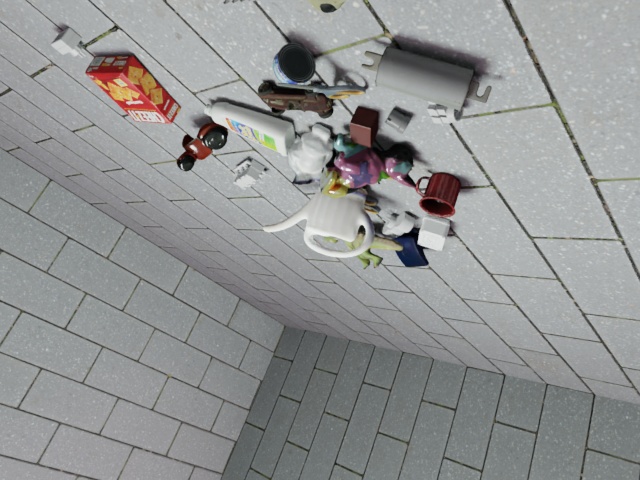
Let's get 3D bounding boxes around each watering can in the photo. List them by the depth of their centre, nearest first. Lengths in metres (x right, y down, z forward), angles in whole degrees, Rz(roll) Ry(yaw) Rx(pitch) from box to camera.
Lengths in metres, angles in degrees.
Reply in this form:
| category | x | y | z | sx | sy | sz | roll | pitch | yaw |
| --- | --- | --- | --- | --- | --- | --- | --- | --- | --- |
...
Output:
| category | x | y | z | sx | sy | sz | roll | pitch | yaw |
| --- | --- | --- | --- | --- | --- | --- | --- | --- | --- |
| watering can | 0.005 | -0.077 | 1.523 | 0.349 | 0.225 | 0.103 | 15 | 174 | 21 |

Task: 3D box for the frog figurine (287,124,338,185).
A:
| category | x | y | z | sx | sy | sz | roll | pitch | yaw |
| --- | --- | --- | --- | --- | --- | --- | --- | --- | --- |
| frog figurine | -0.017 | -0.234 | 1.354 | 0.137 | 0.125 | 0.156 | 6 | 120 | 10 |

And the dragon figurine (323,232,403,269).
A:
| category | x | y | z | sx | sy | sz | roll | pitch | yaw |
| --- | --- | --- | --- | --- | --- | --- | --- | --- | --- |
| dragon figurine | 0.108 | -0.022 | 1.708 | 0.242 | 0.124 | 0.406 | 36 | 162 | -9 |
